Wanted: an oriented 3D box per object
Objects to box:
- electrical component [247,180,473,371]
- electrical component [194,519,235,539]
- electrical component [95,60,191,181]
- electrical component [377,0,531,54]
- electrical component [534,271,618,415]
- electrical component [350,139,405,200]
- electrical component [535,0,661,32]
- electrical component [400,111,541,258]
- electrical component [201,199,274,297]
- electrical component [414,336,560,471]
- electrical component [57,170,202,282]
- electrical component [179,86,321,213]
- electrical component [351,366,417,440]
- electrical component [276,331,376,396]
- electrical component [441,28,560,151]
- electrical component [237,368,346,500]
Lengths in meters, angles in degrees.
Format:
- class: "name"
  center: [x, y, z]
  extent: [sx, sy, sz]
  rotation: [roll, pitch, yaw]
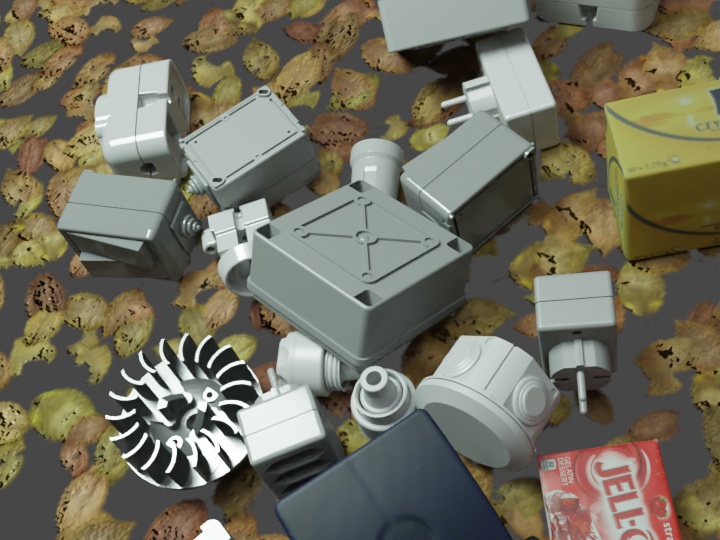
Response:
- class: "electrical component"
  center: [0.000, 0.000, 0.715]
  extent: [0.109, 0.056, 0.109]
  rotation: [33, 43, 30]
- class: "electrical component"
  center: [-0.073, 0.201, 0.628]
  extent: [0.050, 0.055, 0.089]
  rotation: [-38, 57, -11]
- class: "electrical component"
  center: [-0.173, -0.116, 0.860]
  extent: [0.059, 0.053, 0.095]
  rotation: [-9, 56, 8]
- class: "electrical component"
  center: [0.070, -0.204, 0.821]
  extent: [0.109, 0.056, 0.108]
  rotation: [-12, 12, 7]
- class: "electrical component"
  center: [0.136, 0.051, 0.667]
  extent: [0.047, 0.065, 0.076]
  rotation: [-5, 57, 11]
- class: "electrical component"
  center: [0.011, -0.067, 0.791]
  extent: [0.040, 0.040, 0.046]
  rotation: [-1, 64, 14]
- class: "electrical component"
  center: [0.185, -0.229, 0.839]
  extent: [0.095, 0.059, 0.053]
  rotation: [13, 62, 21]
- class: "electrical component"
  center: [0.081, -0.064, 0.757]
  extent: [0.096, 0.061, 0.061]
  rotation: [-40, 57, -12]
- class: "electrical component"
  center: [-0.080, -0.014, 0.776]
  extent: [0.066, 0.048, 0.055]
  rotation: [-18, 48, 2]
- class: "electrical component"
  center: [0.077, 0.081, 0.655]
  extent: [0.080, 0.080, 0.051]
  rotation: [24, 61, 26]
- class: "electrical component"
  center: [-0.165, -0.029, 0.796]
  extent: [0.096, 0.061, 0.061]
  rotation: [7, 60, 18]
- class: "electrical component"
  center: [-0.086, -0.079, 0.809]
  extent: [0.096, 0.061, 0.061]
  rotation: [-34, 56, -9]
- class: "electrical component"
  center: [0.015, 0.082, 0.679]
  extent: [0.043, 0.062, 0.043]
  rotation: [-7, 56, 10]
- class: "electrical component"
  center: [-0.021, 0.063, 0.713]
  extent: [0.062, 0.043, 0.043]
  rotation: [2, 59, 14]
- class: "electrical component"
  center: [0.099, -0.127, 0.802]
  extent: [0.076, 0.047, 0.083]
  rotation: [-17, 56, 3]
- class: "electrical component"
  center: [-0.044, 0.097, 0.672]
  extent: [0.047, 0.083, 0.075]
  rotation: [-22, 55, 0]
